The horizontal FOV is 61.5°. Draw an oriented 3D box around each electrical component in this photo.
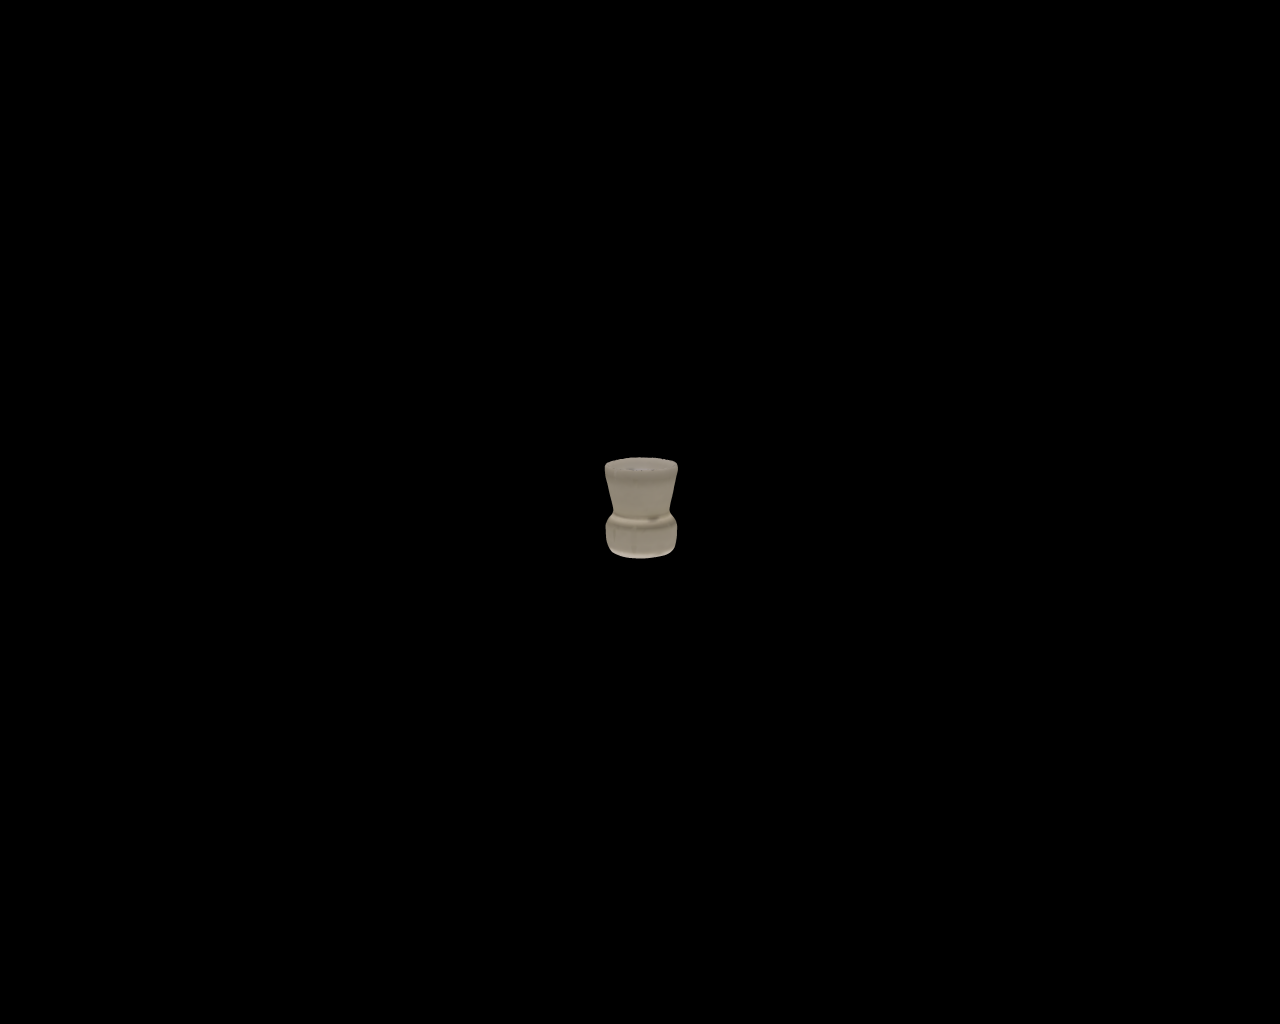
[{"bbox_3d":[0.001,-0.003,0.650,0.045,0.055,0.045,0,13,0],"label":"electrical component"}]
